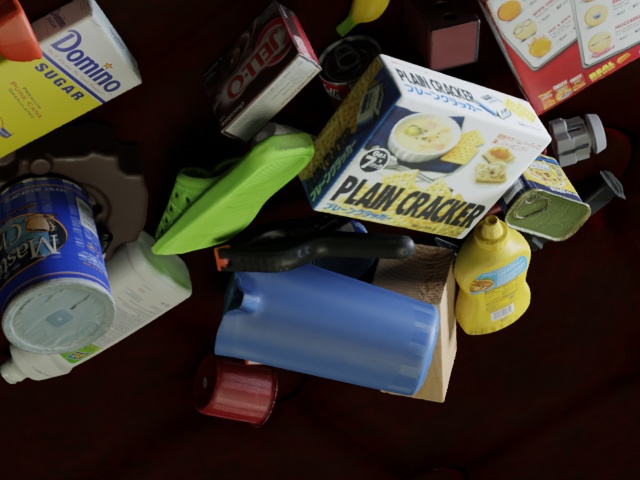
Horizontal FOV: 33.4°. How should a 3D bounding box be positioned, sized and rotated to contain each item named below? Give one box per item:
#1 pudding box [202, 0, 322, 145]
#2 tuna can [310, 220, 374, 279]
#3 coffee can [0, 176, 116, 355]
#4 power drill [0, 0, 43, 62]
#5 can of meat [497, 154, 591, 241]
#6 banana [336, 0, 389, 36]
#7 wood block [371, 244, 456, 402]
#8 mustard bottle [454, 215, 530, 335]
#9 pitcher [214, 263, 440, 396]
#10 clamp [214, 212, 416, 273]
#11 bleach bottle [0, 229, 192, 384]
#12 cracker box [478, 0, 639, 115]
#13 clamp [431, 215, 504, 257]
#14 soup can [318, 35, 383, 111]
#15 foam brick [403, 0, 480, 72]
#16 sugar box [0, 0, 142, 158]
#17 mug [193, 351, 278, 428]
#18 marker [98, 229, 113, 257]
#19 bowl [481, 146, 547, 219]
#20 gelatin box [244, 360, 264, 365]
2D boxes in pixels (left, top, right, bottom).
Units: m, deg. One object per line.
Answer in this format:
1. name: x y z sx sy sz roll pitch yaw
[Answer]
1. pudding box: -0.058 -0.162 1.029 0.039 0.090 0.114 25 121 -40
2. tuna can: 0.021 0.014 1.283 0.086 0.034 0.086 -11 137 -11
3. coffee can: -0.258 0.024 1.018 0.102 0.140 0.103 -13 140 -11
4. power drill: -0.330 -0.149 0.879 0.187 0.184 0.057 -24 138 -11
5. can of meat: 0.235 -0.054 1.177 0.101 0.084 0.058 14 128 -32
6. banana: 0.030 -0.271 0.991 0.069 0.037 0.197 -22 138 -1
7. wood block: 0.121 0.106 1.357 0.090 0.090 0.206 8 140 14
8. mustard bottle: 0.210 0.036 1.301 0.096 0.058 0.191 -23 142 -8
9. pitcher: 0.008 0.097 1.234 0.243 0.149 0.145 16 129 1
10. clamp: -0.008 0.001 1.156 0.209 0.165 0.036 -16 115 -14
11. bleach bottle: -0.272 0.089 1.224 0.251 0.068 0.102 -33 136 16
12. cracker box: 0.248 -0.250 1.075 0.164 0.072 0.213 -30 136 8
13. clamp: 0.222 0.021 1.369 0.120 0.039 0.171 -26 141 12
14. soup can: 0.044 -0.151 1.098 0.068 0.068 0.102 -25 138 4
15. foam brick: 0.120 -0.213 1.058 0.053 0.078 0.051 -15 137 -9
16. sugar box: -0.266 -0.147 0.994 0.176 0.048 0.093 -26 138 7
17. mug: -0.108 0.178 1.370 0.081 0.093 0.117 15 96 -27
18. marker: -0.244 0.032 1.131 0.020 0.020 0.121 7 134 -27
19. bowl: 0.172 -0.096 1.214 0.162 0.055 0.162 -11 137 -11
20. gelatin box: -0.058 0.119 1.331 0.089 0.073 0.030 2 133 -23
